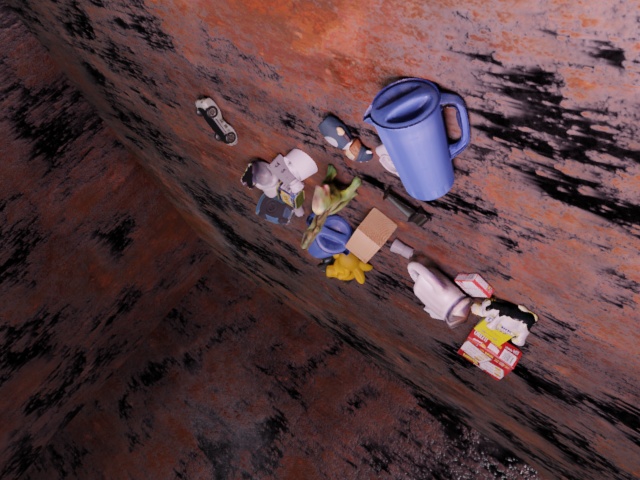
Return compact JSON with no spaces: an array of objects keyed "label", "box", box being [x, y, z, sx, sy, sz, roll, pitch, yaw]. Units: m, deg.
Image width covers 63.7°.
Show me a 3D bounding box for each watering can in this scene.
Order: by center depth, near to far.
[{"label":"watering can","box":[0.363,0.172,1.572,0.227,0.104,0.342,45,176,30]}]

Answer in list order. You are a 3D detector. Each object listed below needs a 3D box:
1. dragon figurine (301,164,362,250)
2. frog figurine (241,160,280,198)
[{"label":"dragon figurine","box":[0.005,-0.075,1.500,0.122,0.246,0.403,32,159,8]},{"label":"frog figurine","box":[-0.184,-0.214,1.819,0.159,0.123,0.137,9,177,-35]}]
